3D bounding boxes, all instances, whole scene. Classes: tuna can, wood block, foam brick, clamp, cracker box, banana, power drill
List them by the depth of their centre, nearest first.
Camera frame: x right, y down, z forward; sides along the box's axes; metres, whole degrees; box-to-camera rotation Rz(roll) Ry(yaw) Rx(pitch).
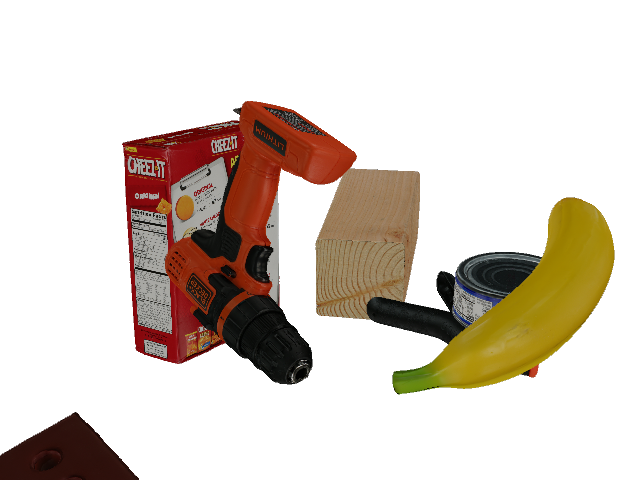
[{"bbox_3d":[-0.111,0.130,0.493,0.052,0.051,0.078,-29,43,-29],"label":"foam brick"},{"bbox_3d":[0.116,0.023,0.566,0.070,0.037,0.197,13,35,36],"label":"banana"},{"bbox_3d":[0.139,0.039,0.774,0.086,0.034,0.086,1,22,0],"label":"tuna can"},{"bbox_3d":[-0.042,-0.002,0.848,0.057,0.188,0.185,6,25,-46],"label":"power drill"},{"bbox_3d":[0.143,0.077,1.023,0.172,0.039,0.120,25,37,30],"label":"clamp"},{"bbox_3d":[-0.116,-0.004,1.072,0.072,0.214,0.163,9,18,35],"label":"cracker box"},{"bbox_3d":[0.056,-0.001,1.164,0.091,0.090,0.206,4,25,8],"label":"wood block"}]
